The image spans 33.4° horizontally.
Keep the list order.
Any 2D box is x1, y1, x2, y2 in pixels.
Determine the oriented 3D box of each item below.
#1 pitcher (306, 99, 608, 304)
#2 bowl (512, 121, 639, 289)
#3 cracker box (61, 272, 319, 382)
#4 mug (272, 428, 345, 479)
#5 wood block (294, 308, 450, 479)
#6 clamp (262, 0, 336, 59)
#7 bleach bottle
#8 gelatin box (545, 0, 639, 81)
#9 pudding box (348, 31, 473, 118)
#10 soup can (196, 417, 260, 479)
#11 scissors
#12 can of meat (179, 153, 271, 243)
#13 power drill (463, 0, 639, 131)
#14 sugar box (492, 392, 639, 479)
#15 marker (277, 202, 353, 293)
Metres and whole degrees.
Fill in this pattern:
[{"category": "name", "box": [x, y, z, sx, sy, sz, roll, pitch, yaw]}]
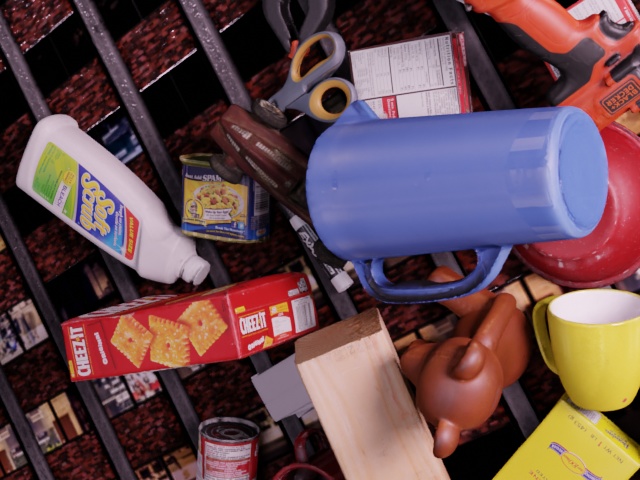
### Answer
[{"category": "pitcher", "box": [0.119, -0.039, 0.928, 0.243, 0.145, 0.149, -2, 137, 39]}, {"category": "bowl", "box": [0.228, -0.031, 0.962, 0.162, 0.055, 0.162, 5, 101, 28]}, {"category": "cracker box", "box": [-0.134, 0.088, 1.113, 0.214, 0.164, 0.072, -10, 91, 29]}, {"category": "mug", "box": [0.002, 0.254, 1.113, 0.093, 0.081, 0.117, -18, 90, 29]}, {"category": "wood block", "box": [0.056, 0.183, 1.030, 0.090, 0.091, 0.206, -22, 100, 3]}, {"category": "clamp", "box": [-0.013, -0.270, 1.062, 0.120, 0.039, 0.171, -2, 103, 33]}, {"category": "bleach bottle", "box": [-0.225, -0.036, 1.201, 0.251, 0.068, 0.103, 34, 112, 17]}, {"category": "gelatin box", "box": [0.241, -0.175, 0.945, 0.089, 0.030, 0.073, -31, 85, 28]}, {"category": "pudding box", "box": [0.088, -0.148, 1.028, 0.114, 0.039, 0.090, -5, 95, 27]}, {"category": "soup can", "box": [-0.103, 0.255, 1.177, 0.069, 0.068, 0.102, 10, 103, 27]}, {"category": "scissors", "box": [-0.029, -0.127, 1.085, 0.202, 0.016, 0.096, -46, 70, 39]}, {"category": "can of meat", "box": [-0.099, -0.045, 1.134, 0.102, 0.057, 0.084, 9, 103, 26]}, {"category": "power drill", "box": [0.222, -0.186, 0.866, 0.187, 0.057, 0.185, 41, 118, -19]}, {"category": "sugar box", "box": [0.218, 0.237, 1.015, 0.093, 0.048, 0.176, 41, 113, 17]}, {"category": "marker", "box": [-0.007, 0.001, 1.113, 0.020, 0.020, 0.121, -41, 78, 27]}]
